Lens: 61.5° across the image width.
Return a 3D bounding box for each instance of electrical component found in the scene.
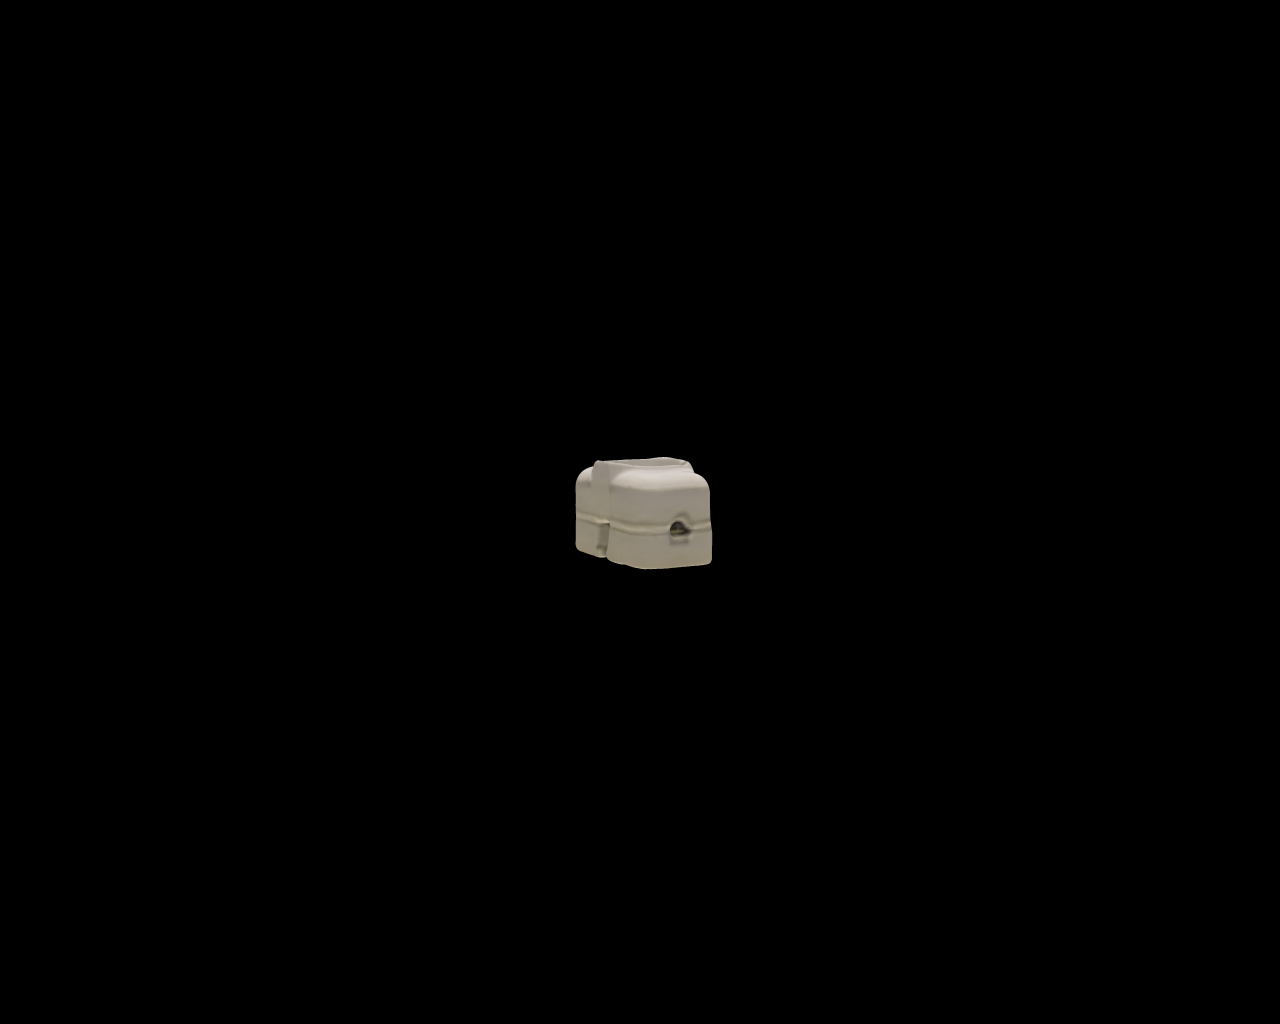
[{"bbox_3d":[0.001,-0.003,0.650,0.054,0.059,0.095,-4,8,-27],"label":"electrical component"}]
